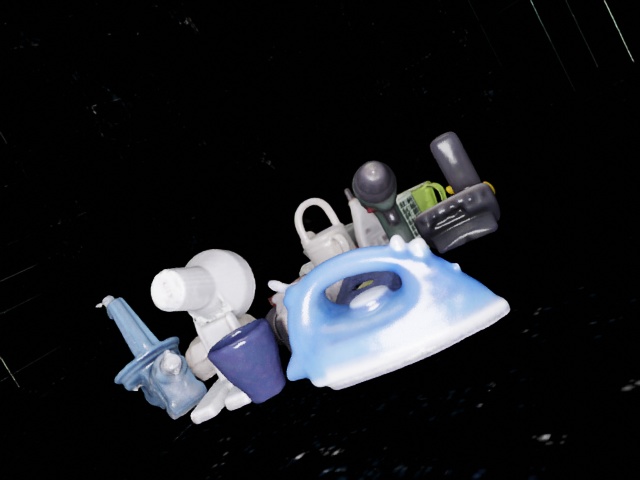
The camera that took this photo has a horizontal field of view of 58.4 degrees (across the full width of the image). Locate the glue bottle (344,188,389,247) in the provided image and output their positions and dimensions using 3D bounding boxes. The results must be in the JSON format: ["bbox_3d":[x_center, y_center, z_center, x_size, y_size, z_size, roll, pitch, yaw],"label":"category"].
[{"bbox_3d":[0.100,-0.038,1.267,0.078,0.173,0.037,-31,6,-20],"label":"glue bottle"}]

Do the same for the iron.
[{"bbox_3d":[0.064,0.066,0.651,0.257,0.141,0.119,-27,6,23],"label":"iron"}]

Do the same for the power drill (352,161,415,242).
[{"bbox_3d":[0.117,-0.028,0.891,0.075,0.208,0.229,-29,6,2],"label":"power drill"}]

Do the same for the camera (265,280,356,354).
[{"bbox_3d":[-0.026,0.112,0.900,0.143,0.101,0.136,-33,7,-34],"label":"camera"}]

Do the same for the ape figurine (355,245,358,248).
[{"bbox_3d":[0.058,0.029,1.296,0.078,0.092,0.076,-33,7,-36],"label":"ape figurine"}]

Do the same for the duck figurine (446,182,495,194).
[{"bbox_3d":[0.325,-0.111,1.258,0.104,0.086,0.078,-23,8,45],"label":"duck figurine"}]

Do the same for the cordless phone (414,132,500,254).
[{"bbox_3d":[0.219,-0.083,1.003,0.147,0.185,0.094,-28,6,10],"label":"cordless phone"}]

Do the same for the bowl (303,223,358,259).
[{"bbox_3d":[0.044,0.022,1.529,0.167,0.075,0.167,-29,5,3],"label":"bowl"}]

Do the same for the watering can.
[{"bbox_3d":[0.009,0.005,1.216,0.172,0.194,0.101,-23,8,46],"label":"watering can"}]

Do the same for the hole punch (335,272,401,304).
[{"bbox_3d":[0.073,0.074,0.797,0.108,0.091,0.101,-24,7,41],"label":"hole punch"}]

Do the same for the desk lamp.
[{"bbox_3d":[-0.157,0.125,0.860,0.118,0.213,0.203,-27,6,15],"label":"desk lamp"}]

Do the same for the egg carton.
[{"bbox_3d":[-0.177,0.196,1.068,0.150,0.069,0.107,-29,5,-4],"label":"egg carton"}]

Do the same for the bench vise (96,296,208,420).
[{"bbox_3d":[-0.272,0.176,0.939,0.207,0.220,0.122,-24,7,40],"label":"bench vise"}]

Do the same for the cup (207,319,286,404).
[{"bbox_3d":[-0.090,0.165,0.770,0.092,0.095,0.117,-30,6,-6],"label":"cup"}]
